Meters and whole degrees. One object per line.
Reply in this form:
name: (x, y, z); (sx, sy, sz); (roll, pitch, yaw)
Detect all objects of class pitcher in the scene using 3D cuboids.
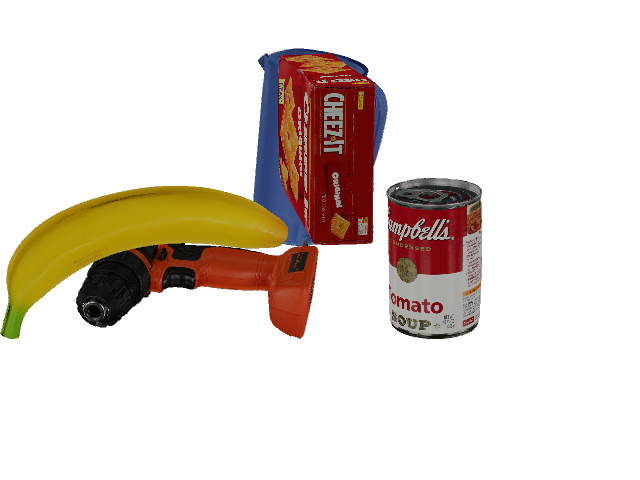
pitcher: (-0.013, -0.118, 1.380); (0.144, 0.243, 0.149); (2, 23, -17)

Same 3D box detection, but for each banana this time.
banana: (-0.118, -0.001, 0.687); (0.197, 0.069, 0.037); (-18, 35, -14)

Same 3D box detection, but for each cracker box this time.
cracker box: (0.002, -0.104, 1.140); (0.072, 0.164, 0.214); (-3, 18, -9)

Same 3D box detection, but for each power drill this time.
power drill: (-0.100, 0.034, 0.912); (0.187, 0.057, 0.184); (10, 22, 3)

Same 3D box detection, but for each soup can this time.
soup can: (0.082, 0.012, 0.776); (0.068, 0.102, 0.068); (-2, 19, 0)
